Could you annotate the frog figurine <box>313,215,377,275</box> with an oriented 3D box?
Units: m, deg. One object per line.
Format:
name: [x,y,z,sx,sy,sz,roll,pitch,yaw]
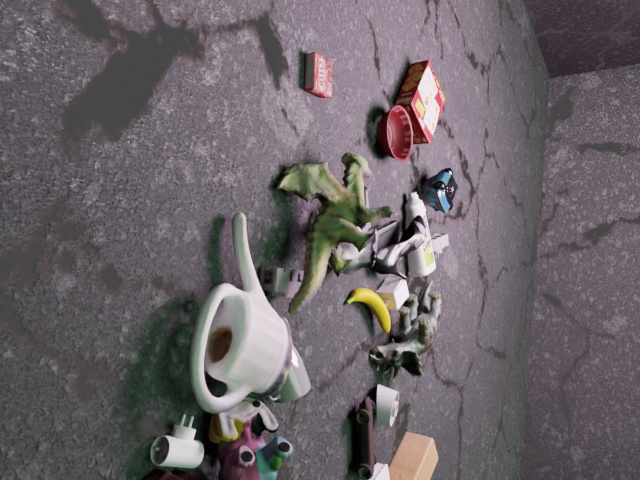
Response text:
frog figurine: [0.047,0.003,1.220,0.159,0.140,0.121,24,-23,-13]

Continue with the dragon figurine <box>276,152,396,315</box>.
dragon figurine: [0.003,-0.056,1.103,0.417,0.243,0.120,-42,-5,-33]

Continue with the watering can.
watering can: [-0.131,0.141,0.940,0.103,0.355,0.221,-7,-33,31]
